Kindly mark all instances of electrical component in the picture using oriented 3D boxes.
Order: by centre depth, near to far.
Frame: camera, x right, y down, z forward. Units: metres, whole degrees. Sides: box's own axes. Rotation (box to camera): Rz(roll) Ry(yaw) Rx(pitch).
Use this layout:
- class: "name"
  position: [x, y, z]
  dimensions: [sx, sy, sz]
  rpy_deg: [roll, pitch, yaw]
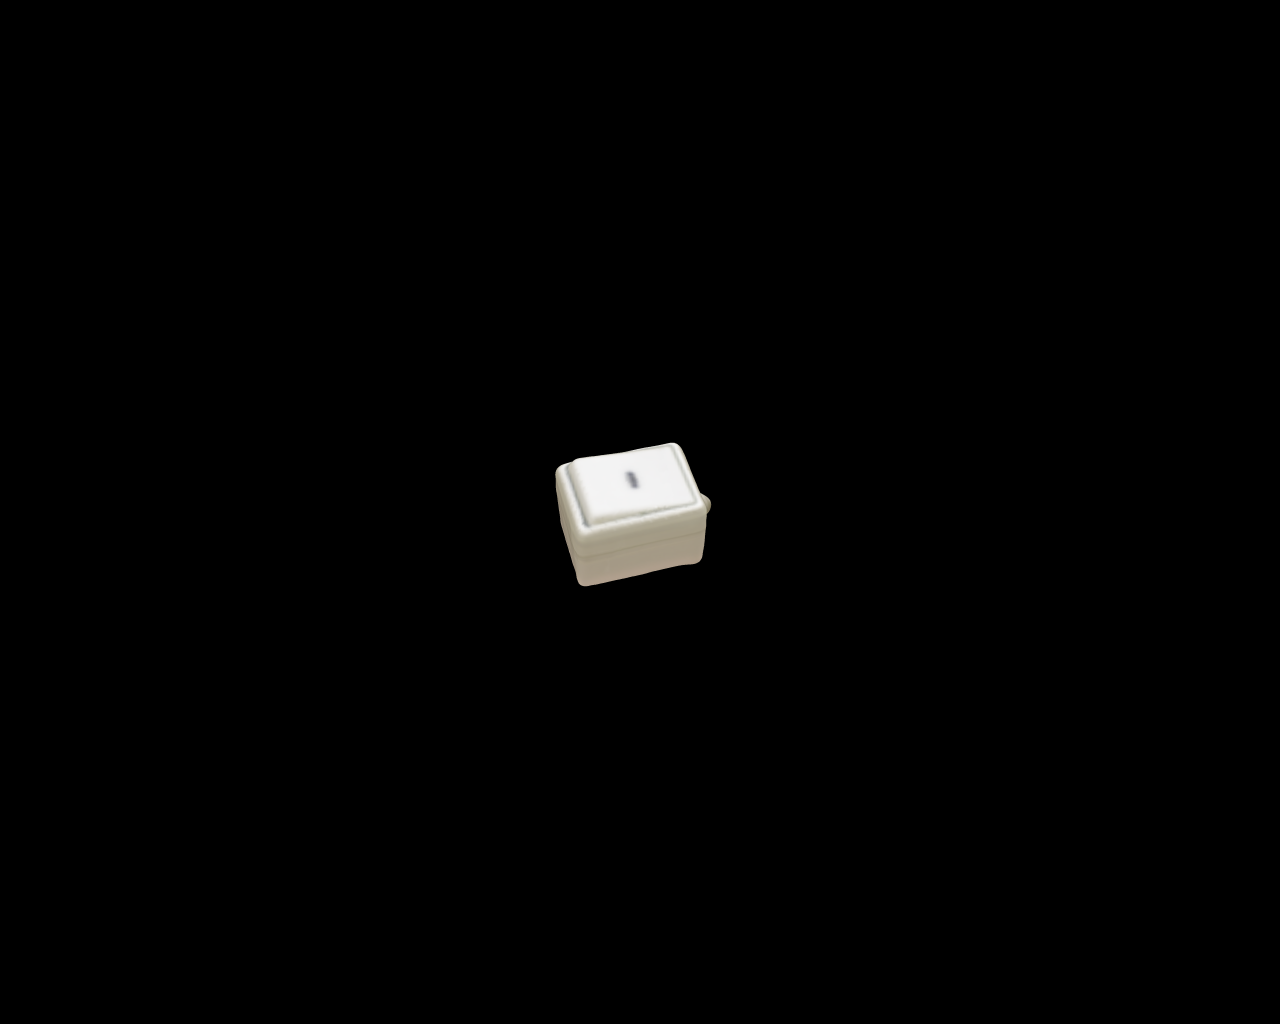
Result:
- class: "electrical component"
  position: [0.001, -0.003, 0.650]
  dimensions: [0.096, 0.062, 0.061]
  rpy_deg: [-12, -39, -10]
